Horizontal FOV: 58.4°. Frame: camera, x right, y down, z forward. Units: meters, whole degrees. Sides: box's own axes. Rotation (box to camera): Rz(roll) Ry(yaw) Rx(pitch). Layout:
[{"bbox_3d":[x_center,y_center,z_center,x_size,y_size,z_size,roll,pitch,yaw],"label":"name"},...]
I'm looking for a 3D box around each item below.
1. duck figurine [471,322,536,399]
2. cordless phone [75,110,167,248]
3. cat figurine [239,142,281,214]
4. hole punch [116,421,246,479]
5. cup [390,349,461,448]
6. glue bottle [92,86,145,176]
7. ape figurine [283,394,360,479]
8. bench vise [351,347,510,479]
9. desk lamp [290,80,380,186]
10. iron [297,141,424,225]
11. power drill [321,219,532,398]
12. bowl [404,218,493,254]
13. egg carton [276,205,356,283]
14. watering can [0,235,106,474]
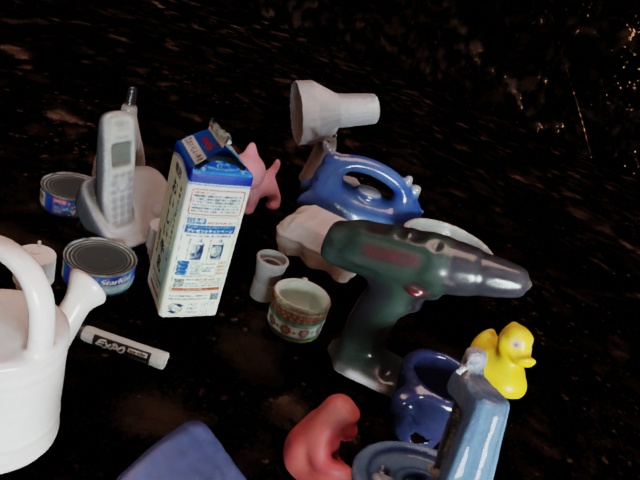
[{"bbox_3d":[0.254,0.150,0.777,0.078,0.086,0.104,9,28,-20],"label":"duck figurine"},{"bbox_3d":[-0.251,-0.087,0.776,0.094,0.185,0.148,27,28,15],"label":"cordless phone"},{"bbox_3d":[-0.113,-0.110,0.986,0.067,0.118,0.128,34,30,27],"label":"cat figurine"},{"bbox_3d":[-0.098,0.207,0.429,0.101,0.091,0.109,28,28,18],"label":"hole punch"},{"bbox_3d":[0.107,0.182,0.609,0.118,0.095,0.091,-7,37,-42],"label":"cup"},{"bbox_3d":[-0.301,-0.153,0.880,0.078,0.173,0.037,-8,37,-43],"label":"glue bottle"},{"bbox_3d":[0.010,0.186,0.540,0.076,0.092,0.078,21,27,3],"label":"ape figurine"},{"bbox_3d":[0.106,0.204,0.427,0.122,0.220,0.206,0,32,-33],"label":"bench vise"},{"bbox_3d":[0.022,-0.201,1.141,0.204,0.213,0.117,8,29,-22],"label":"desk lamp"},{"bbox_3d":[0.095,-0.083,1.048,0.258,0.141,0.118,16,27,-6],"label":"iron"},{"bbox_3d":[0.098,0.077,0.673,0.229,0.208,0.076,24,27,9],"label":"power drill"},{"bbox_3d":[0.208,0.034,0.978,0.167,0.075,0.167,16,27,-8],"label":"bowl"},{"bbox_3d":[0.008,0.003,0.908,0.150,0.069,0.107,25,27,12],"label":"egg carton"},{"bbox_3d":[-0.250,0.078,0.456,0.101,0.194,0.173,17,27,-4],"label":"watering can"}]
